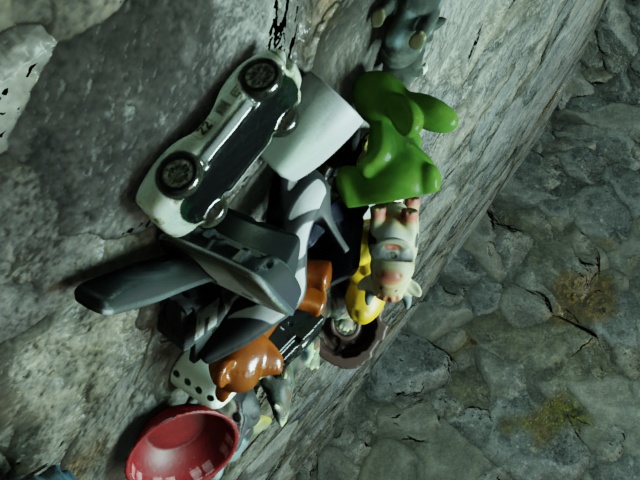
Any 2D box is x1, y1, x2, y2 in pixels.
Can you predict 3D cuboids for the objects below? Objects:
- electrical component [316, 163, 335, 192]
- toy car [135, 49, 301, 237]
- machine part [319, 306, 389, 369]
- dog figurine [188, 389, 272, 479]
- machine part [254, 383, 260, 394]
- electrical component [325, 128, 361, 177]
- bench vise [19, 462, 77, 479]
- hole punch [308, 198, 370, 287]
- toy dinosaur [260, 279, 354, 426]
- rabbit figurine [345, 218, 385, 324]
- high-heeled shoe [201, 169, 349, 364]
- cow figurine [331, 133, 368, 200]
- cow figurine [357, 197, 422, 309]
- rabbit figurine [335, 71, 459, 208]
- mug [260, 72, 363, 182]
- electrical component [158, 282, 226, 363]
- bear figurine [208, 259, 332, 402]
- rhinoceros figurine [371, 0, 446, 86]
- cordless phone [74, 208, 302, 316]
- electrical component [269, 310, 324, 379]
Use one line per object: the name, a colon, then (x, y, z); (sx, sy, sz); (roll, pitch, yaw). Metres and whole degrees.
electrical component: (-0.023, -0.063, 0.724); (0.078, 0.045, 0.102); (12, 111, -40)
toy car: (-0.086, -0.091, 0.500); (0.201, 0.056, 0.073); (-54, 155, -12)
machine part: (0.055, 0.176, 1.119); (0.179, 0.179, 0.056); (-56, 163, 0)
dog figurine: (-0.146, 0.302, 0.933); (0.191, 0.109, 0.219); (-61, 165, 7)
machine part: (-0.100, 0.250, 1.060); (0.139, 0.039, 0.084); (-45, 167, -34)
electrical component: (0.034, -0.135, 0.771); (0.063, 0.021, 0.094); (-44, 158, -32)
bench vise: (-0.321, 0.331, 0.518); (0.224, 0.129, 0.240); (-45, 151, -34)
hole punch: (-0.002, -0.002, 0.781); (0.142, 0.092, 0.116); (-38, -144, 53)
toy dinosaur: (-0.009, 0.120, 0.961); (0.405, 0.131, 0.192); (-55, 163, -24)
rabbit figurine: (0.069, 0.053, 0.916); (0.162, 0.122, 0.173); (-14, 96, -60)
high-heeled shoe: (-0.071, 0.014, 0.622); (0.249, 0.145, 0.086); (-41, -173, -23)
cow figurine: (0.066, -0.093, 0.842); (0.098, 0.068, 0.167); (-23, 145, -61)
cow figurine: (0.100, 0.013, 0.748); (0.195, 0.086, 0.127); (-61, 153, -71)
rabbit figurine: (0.087, -0.136, 0.693); (0.121, 0.159, 0.170); (-19, 100, -33)
mug: (-0.014, -0.119, 0.607); (0.107, 0.081, 0.109); (-46, 168, 7)
electrical component: (-0.152, 0.093, 0.649); (0.075, 0.048, 0.119); (-39, 156, -40)
bear figurine: (-0.066, 0.118, 0.707); (0.120, 0.132, 0.196); (99, 2, -54)
rhinoceros figurine: (0.116, -0.282, 0.667); (0.112, 0.073, 0.190); (-53, 163, -45)
cordless phone: (-0.114, 0.038, 0.502); (0.184, 0.147, 0.088); (-24, 130, -56)
electrical component: (-0.062, 0.121, 0.816); (0.134, 0.115, 0.058); (-45, 163, -31)
